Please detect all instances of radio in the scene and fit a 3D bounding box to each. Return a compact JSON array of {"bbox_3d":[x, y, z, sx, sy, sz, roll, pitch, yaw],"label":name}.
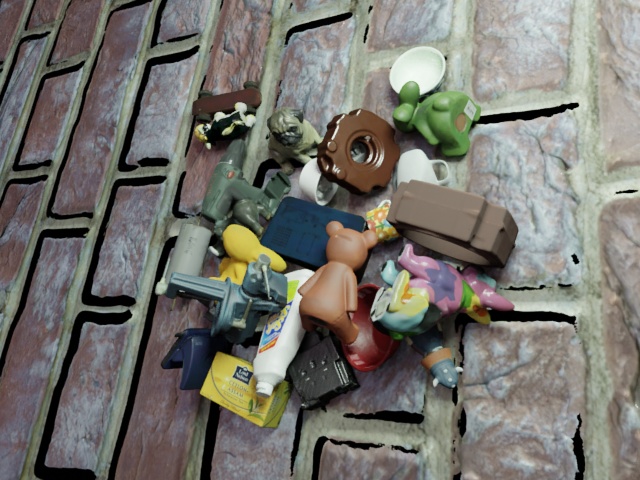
[{"bbox_3d":[-0.002,-0.003,1.138,0.230,0.073,0.131,18,78,30],"label":"radio"}]

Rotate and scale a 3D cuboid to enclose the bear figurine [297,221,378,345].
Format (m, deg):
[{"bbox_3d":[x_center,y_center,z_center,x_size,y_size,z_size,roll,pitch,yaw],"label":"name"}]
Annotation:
[{"bbox_3d":[0.035,0.074,1.001,0.120,0.131,0.196,12,61,23],"label":"bear figurine"}]

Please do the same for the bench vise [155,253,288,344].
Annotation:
[{"bbox_3d":[-0.189,0.104,1.027,0.223,0.240,0.129,119,161,-45],"label":"bench vise"}]

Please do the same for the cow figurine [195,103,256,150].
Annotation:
[{"bbox_3d":[-0.250,-0.274,1.351,0.167,0.068,0.098,-19,31,23],"label":"cow figurine"}]

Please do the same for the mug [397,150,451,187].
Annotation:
[{"bbox_3d":[0.203,-0.132,1.079,0.110,0.080,0.107,-22,53,24],"label":"mug"}]

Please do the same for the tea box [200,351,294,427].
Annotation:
[{"bbox_3d":[-0.149,0.303,1.094,0.170,0.068,0.098,14,78,31],"label":"tea box"}]

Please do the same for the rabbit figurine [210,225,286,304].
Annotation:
[{"bbox_3d":[-0.162,0.054,1.130,0.163,0.122,0.173,14,118,23],"label":"rabbit figurine"}]

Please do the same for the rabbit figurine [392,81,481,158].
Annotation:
[{"bbox_3d":[0.211,-0.244,1.093,0.170,0.159,0.121,13,87,46],"label":"rabbit figurine"}]

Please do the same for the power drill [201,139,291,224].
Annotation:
[{"bbox_3d":[-0.175,-0.138,1.273,0.208,0.085,0.232,16,71,27],"label":"power drill"}]

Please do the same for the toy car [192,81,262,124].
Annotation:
[{"bbox_3d":[-0.244,-0.357,1.411,0.202,0.053,0.089,-6,78,21],"label":"toy car"}]

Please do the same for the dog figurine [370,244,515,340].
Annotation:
[{"bbox_3d":[0.211,0.106,0.907,0.219,0.108,0.191,23,53,-6],"label":"dog figurine"}]

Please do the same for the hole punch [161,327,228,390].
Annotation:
[{"bbox_3d":[-0.254,0.250,1.136,0.092,0.142,0.115,41,105,34],"label":"hole punch"}]

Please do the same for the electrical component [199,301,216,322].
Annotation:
[{"bbox_3d":[-0.221,0.154,1.200,0.119,0.047,0.075,24,81,33],"label":"electrical component"}]

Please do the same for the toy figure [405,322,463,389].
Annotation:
[{"bbox_3d":[0.202,0.194,0.964,0.064,0.057,0.154,-37,62,24],"label":"toy figure"}]

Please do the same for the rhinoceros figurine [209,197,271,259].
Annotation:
[{"bbox_3d":[-0.185,-0.016,1.203,0.190,0.112,0.073,-50,15,45],"label":"rhinoceros figurine"}]

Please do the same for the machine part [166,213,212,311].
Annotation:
[{"bbox_3d":[-0.315,0.049,1.273,0.079,0.079,0.243,7,74,29],"label":"machine part"}]

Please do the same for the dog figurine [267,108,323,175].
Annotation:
[{"bbox_3d":[-0.083,-0.238,1.201,0.173,0.190,0.121,4,72,30],"label":"dog figurine"}]

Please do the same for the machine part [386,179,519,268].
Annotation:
[{"bbox_3d":[0.233,-0.024,0.948,0.201,0.201,0.087,20,84,31],"label":"machine part"}]

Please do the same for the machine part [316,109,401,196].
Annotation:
[{"bbox_3d":[0.083,-0.182,1.112,0.056,0.179,0.179,0,66,67],"label":"machine part"}]

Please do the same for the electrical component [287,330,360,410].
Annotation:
[{"bbox_3d":[-0.002,0.248,1.047,0.115,0.058,0.134,-32,60,11],"label":"electrical component"}]
